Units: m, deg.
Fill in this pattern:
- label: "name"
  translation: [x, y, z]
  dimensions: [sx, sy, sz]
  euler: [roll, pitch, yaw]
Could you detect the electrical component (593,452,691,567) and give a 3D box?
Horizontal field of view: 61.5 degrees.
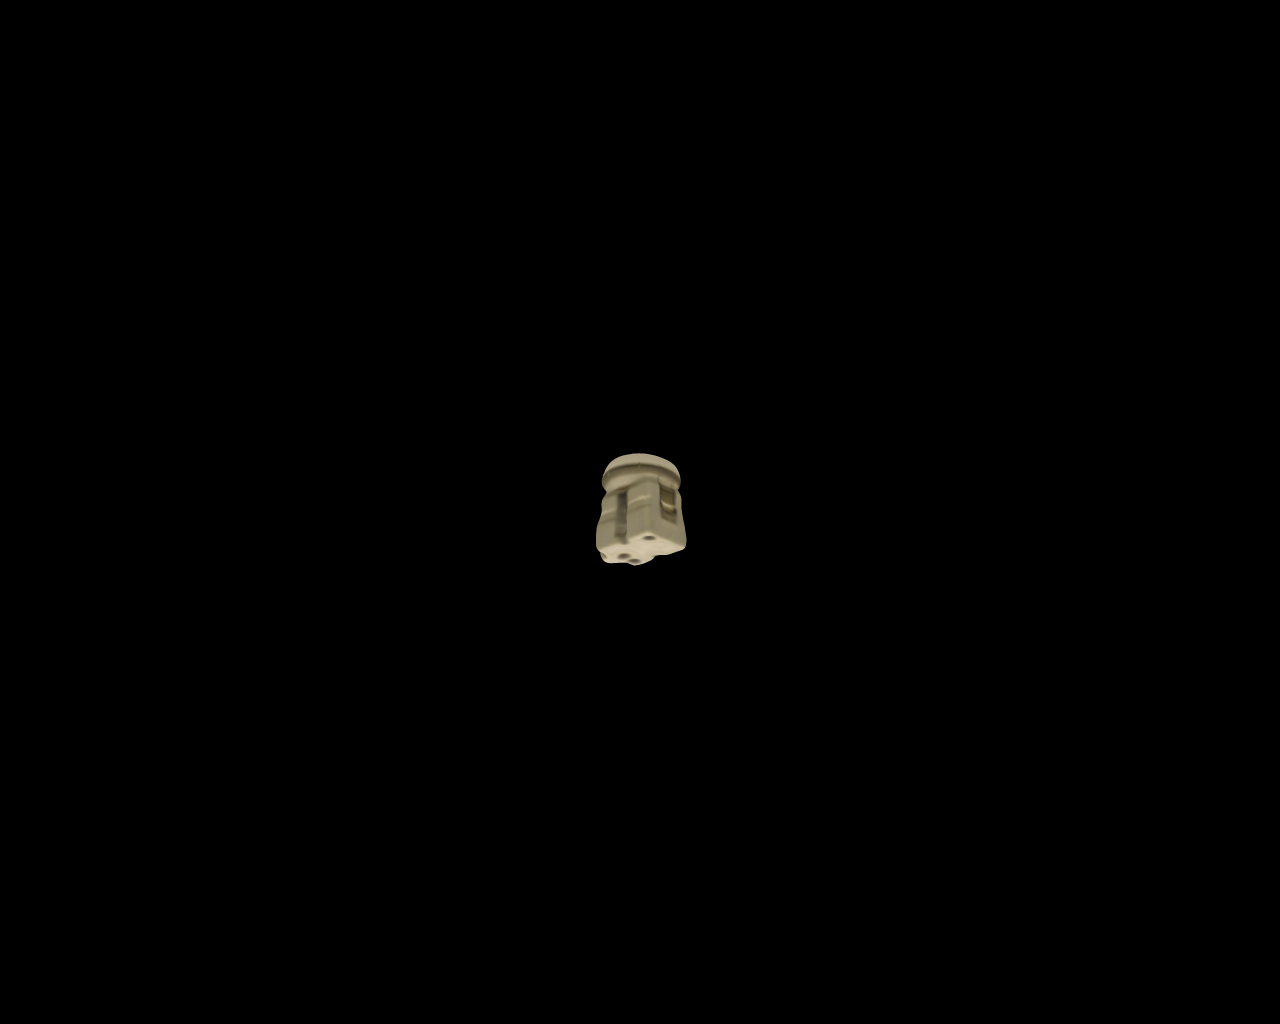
- label: "electrical component"
  translation: [0.001, -0.003, 0.650]
  dimensions: [0.066, 0.055, 0.048]
  euler: [-20, -32, 36]
